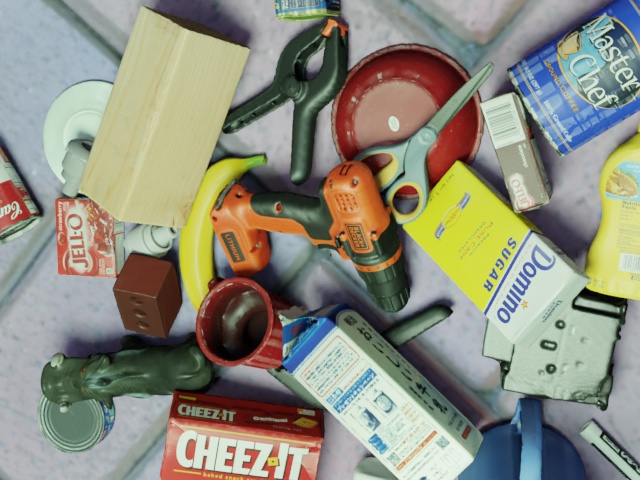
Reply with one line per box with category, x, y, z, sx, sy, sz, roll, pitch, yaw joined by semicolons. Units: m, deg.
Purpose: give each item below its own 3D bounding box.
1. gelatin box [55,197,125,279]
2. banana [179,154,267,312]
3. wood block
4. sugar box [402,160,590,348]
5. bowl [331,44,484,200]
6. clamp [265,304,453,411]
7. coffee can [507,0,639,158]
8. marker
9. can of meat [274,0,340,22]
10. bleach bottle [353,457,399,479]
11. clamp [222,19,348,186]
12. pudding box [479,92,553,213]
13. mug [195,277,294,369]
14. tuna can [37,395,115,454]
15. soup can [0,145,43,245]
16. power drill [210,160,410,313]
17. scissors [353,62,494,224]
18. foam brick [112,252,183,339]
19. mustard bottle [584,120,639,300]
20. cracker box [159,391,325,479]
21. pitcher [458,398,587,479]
gelatin box;-0.260;-0.003;1.207;0.073;0.030;0.089;3;99;15
banana;-0.120;-0.009;1.165;0.070;0.037;0.198;21;103;12
wood block;-0.165;-0.127;1.119;0.090;0.090;0.206;33;108;39
sugar box;0.169;0.012;1.047;0.093;0.048;0.176;-52;54;15
bowl;0.083;-0.119;1.084;0.162;0.055;0.162;2;98;15
clamp;0.043;0.151;1.143;0.210;0.036;0.164;-2;97;18
coffee can;0.263;-0.157;1.004;0.140;0.102;0.103;-32;89;17
marker;0.315;0.234;1.090;0.121;0.020;0.020;45;106;5
can of meat;-0.015;-0.264;1.067;0.057;0.102;0.084;-4;99;15
bleach bottle;0.074;0.366;1.154;0.103;0.068;0.251;7;102;14
clamp;-0.032;-0.155;1.118;0.120;0.039;0.171;27;96;20
pudding box;0.193;-0.087;1.041;0.039;0.090;0.113;-16;93;15
mug;-0.078;0.084;1.131;0.093;0.081;0.117;-48;61;9
tuna can;-0.283;0.203;1.241;0.086;0.033;0.086;2;98;15
soup can;-0.370;-0.052;1.211;0.069;0.068;0.102;-31;88;17
power drill;-0.007;0.001;1.099;0.188;0.057;0.184;-1;128;26
scissors;0.110;-0.083;1.033;0.202;0.016;0.096;-30;106;31
foam brick;-0.187;0.061;1.167;0.053;0.051;0.078;12;141;13
mustard bottle;0.317;-0.040;1.030;0.096;0.058;0.192;10;101;16
cracker box;-0.093;0.280;1.144;0.164;0.072;0.214;8;109;-6
pitcher;0.193;0.266;1.011;0.145;0.242;0.149;-40;93;15
